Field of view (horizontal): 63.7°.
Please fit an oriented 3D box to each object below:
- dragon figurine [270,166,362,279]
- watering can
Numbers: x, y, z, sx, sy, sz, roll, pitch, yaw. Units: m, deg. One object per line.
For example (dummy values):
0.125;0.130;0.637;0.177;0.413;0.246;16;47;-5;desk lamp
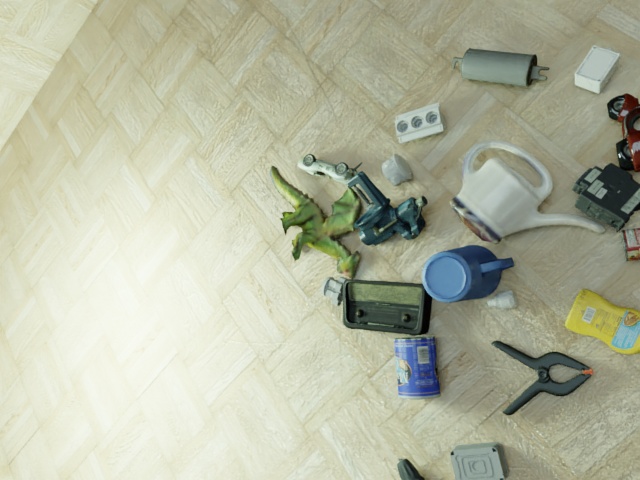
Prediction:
0.005;-0.075;1.492;0.242;0.121;0.416;-20;73;8;dragon figurine
0.460;-0.078;1.210;0.351;0.104;0.222;47;106;18;watering can
